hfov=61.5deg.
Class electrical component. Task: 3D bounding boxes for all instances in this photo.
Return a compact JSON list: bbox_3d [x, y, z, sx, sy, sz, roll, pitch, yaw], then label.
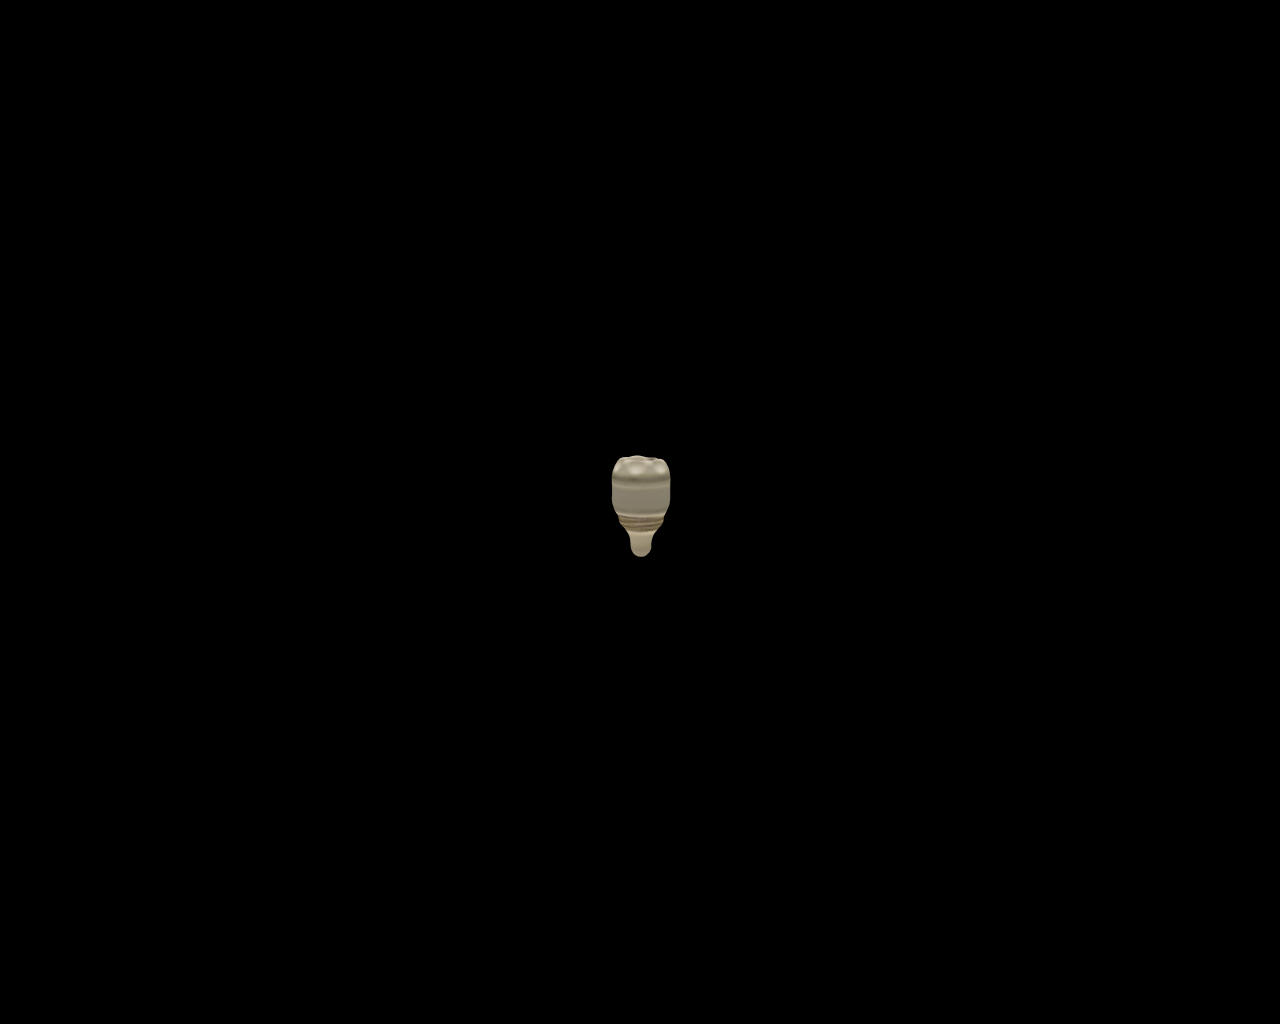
[{"bbox_3d":[0.001,-0.003,0.650,0.035,0.061,0.035,0,10,0],"label":"electrical component"}]
